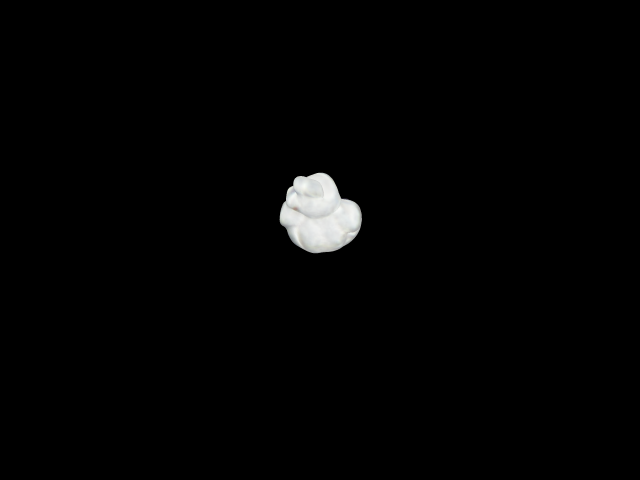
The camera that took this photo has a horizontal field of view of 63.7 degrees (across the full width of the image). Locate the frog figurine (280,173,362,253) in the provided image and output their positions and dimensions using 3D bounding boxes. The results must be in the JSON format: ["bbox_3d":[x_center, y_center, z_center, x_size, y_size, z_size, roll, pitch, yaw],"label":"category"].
[{"bbox_3d":[0.003,-0.043,0.850,0.137,0.124,0.158,11,-10,2],"label":"frog figurine"}]
